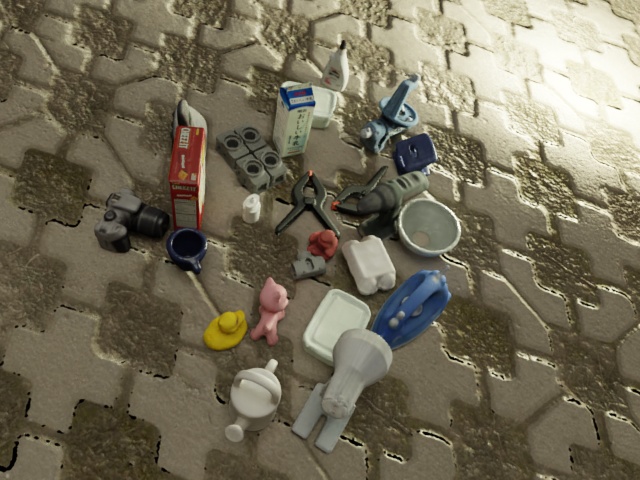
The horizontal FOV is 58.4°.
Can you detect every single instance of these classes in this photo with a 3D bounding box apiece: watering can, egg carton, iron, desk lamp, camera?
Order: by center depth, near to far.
[{"bbox_3d":[-0.128,0.313,1.130,0.101,0.194,0.173,7,58,-6],"label":"watering can"},{"bbox_3d":[0.047,0.304,1.158,0.118,0.213,0.203,29,59,7],"label":"desk lamp"},{"bbox_3d":[0.206,0.159,1.318,0.118,0.141,0.259,42,61,14],"label":"iron"},{"bbox_3d":[-0.433,-0.045,1.339,0.137,0.101,0.143,18,58,0],"label":"camera"},{"bbox_3d":[0.120,0.061,1.402,0.107,0.069,0.150,-15,63,-19],"label":"egg carton"}]

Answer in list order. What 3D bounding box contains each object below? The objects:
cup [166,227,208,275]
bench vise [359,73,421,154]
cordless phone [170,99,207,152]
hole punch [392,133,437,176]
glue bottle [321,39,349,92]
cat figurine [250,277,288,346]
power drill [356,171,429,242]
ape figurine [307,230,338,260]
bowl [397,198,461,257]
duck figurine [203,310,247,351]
[{"bbox_3d":[-0.299,0.042,1.317,0.092,0.095,0.117,-20,65,-21],"label":"cup"},{"bbox_3d":[0.205,-0.343,1.571,0.121,0.220,0.208,30,59,8],"label":"bench vise"},{"bbox_3d":[-0.337,-0.309,1.466,0.094,0.185,0.147,-2,60,-12],"label":"cordless phone"},{"bbox_3d":[0.263,-0.234,1.593,0.101,0.091,0.108,-7,61,-15],"label":"hole punch"},{"bbox_3d":[0.053,-0.515,1.672,0.078,0.173,0.037,23,58,4],"label":"glue bottle"},{"bbox_3d":[-0.108,0.154,1.273,0.067,0.118,0.128,14,58,-2],"label":"cat figurine"},{"bbox_3d":[0.162,-0.076,1.410,0.230,0.208,0.075,-33,70,-26],"label":"power drill"},{"bbox_3d":[0.013,0.005,1.401,0.076,0.092,0.077,-16,64,-19],"label":"ape figurine"},{"bbox_3d":[0.271,-0.020,1.477,0.167,0.075,0.167,5,59,-8],"label":"bowl"},{"bbox_3d":[-0.206,0.190,1.252,0.105,0.086,0.077,-30,69,-25],"label":"duck figurine"}]
